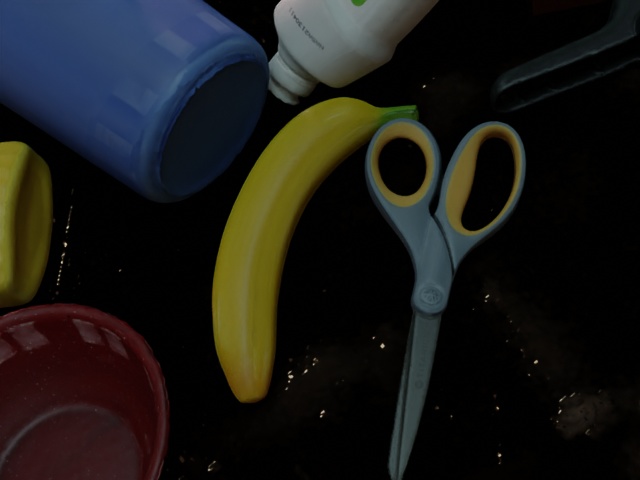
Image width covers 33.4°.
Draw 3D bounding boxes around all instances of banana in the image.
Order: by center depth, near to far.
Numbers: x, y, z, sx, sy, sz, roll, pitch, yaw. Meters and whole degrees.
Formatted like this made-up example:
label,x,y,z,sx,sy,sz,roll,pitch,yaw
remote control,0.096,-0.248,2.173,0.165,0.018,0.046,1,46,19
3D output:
label,x,y,z,sx,sy,sz,roll,pitch,yaw
banana,-0.018,-0.009,0.590,0.070,0.037,0.197,22,72,24

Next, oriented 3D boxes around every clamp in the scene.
label,x,y,z,sx,sy,sz,roll,pitch,yaw
clamp,0.176,-0.108,0.585,0.120,0.039,0.171,26,69,19

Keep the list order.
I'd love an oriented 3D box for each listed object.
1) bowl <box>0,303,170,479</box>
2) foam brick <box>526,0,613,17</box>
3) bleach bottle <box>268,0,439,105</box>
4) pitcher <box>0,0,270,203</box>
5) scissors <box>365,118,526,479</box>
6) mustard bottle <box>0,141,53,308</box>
label,x,y,z,sx,sy,sz,roll,pitch,yaw
bowl,-0.143,0.115,0.548,0.162,0.055,0.162,-9,56,13
foam brick,0.138,-0.173,0.604,0.051,0.078,0.053,-8,63,9
bleach bottle,0.045,-0.182,0.588,0.251,0.067,0.103,-49,58,26
pitcher,-0.150,-0.134,0.619,0.243,0.149,0.145,35,101,19
scissors,0.044,0.016,0.565,0.096,0.016,0.201,26,74,10
mustard bottle,-0.259,-0.003,0.641,0.192,0.058,0.096,-4,70,13
